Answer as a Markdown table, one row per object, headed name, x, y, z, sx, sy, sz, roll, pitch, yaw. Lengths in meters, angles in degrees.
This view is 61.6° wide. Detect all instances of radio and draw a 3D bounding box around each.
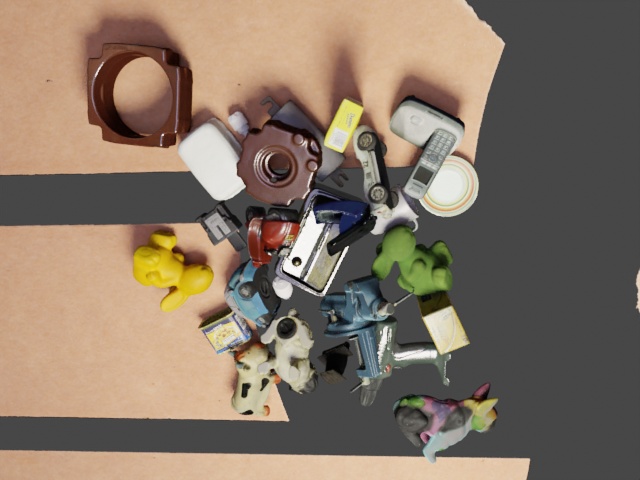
| name | x | y | z | sx | sy | sz | roll | pitch | yaw |
| --- | --- | --- | --- | --- | --- | --- | --- | --- | --- |
| radio | -0.002 | -0.004 | 1.184 | 0.131 | 0.073 | 0.229 | 24 | 104 | -3 |

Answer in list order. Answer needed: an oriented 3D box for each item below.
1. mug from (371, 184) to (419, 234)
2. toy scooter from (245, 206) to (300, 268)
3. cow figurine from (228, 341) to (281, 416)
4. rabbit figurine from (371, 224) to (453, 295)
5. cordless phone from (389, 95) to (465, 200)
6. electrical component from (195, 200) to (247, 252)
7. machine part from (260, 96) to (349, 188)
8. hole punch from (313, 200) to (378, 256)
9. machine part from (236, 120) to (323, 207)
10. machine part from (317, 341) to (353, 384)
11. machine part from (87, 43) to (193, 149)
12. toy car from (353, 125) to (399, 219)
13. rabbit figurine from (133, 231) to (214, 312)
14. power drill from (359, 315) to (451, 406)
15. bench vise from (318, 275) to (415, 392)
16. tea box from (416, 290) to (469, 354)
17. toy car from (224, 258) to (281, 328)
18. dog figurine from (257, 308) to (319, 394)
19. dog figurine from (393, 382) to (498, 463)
| name | x | y | z | sx | sy | sz | roll | pitch | yaw |
| --- | --- | --- | --- | --- | --- | --- | --- | --- | --- |
| mug | 0.154 | -0.052 | 1.162 | 0.107 | 0.081 | 0.109 | -29 | 117 | 21 |
| toy scooter | -0.108 | -0.004 | 1.144 | 0.075 | 0.184 | 0.135 | 5 | 91 | -37 |
| cow figurine | -0.162 | 0.324 | 1.267 | 0.127 | 0.086 | 0.194 | 6 | 111 | -32 |
| rabbit figurine | 0.187 | 0.030 | 1.153 | 0.159 | 0.121 | 0.170 | -16 | 129 | 37 |
| cordless phone | 0.196 | -0.187 | 1.104 | 0.147 | 0.089 | 0.184 | 26 | 104 | -3 |
| electrical component | -0.215 | -0.021 | 1.211 | 0.075 | 0.048 | 0.119 | -29 | 100 | 13 |
| machine part | -0.029 | -0.207 | 1.127 | 0.079 | 0.079 | 0.243 | -43 | 98 | 14 |
| hole punch | 0.047 | -0.037 | 1.072 | 0.116 | 0.142 | 0.092 | -28 | 75 | -4 |
| machine part | -0.084 | -0.152 | 1.086 | 0.179 | 0.056 | 0.179 | 4 | 112 | 10 |
| machine part | 0.033 | 0.280 | 1.229 | 0.084 | 0.139 | 0.039 | -20 | 104 | 10 |
| machine part | -0.372 | -0.297 | 1.118 | 0.202 | 0.087 | 0.200 | 7 | 103 | 8 |
| toy car | 0.112 | -0.138 | 1.099 | 0.056 | 0.073 | 0.201 | -18 | 74 | 26 |
| rabbit figurine | -0.328 | 0.082 | 1.213 | 0.173 | 0.122 | 0.162 | 15 | 111 | -1 |
| power drill | 0.198 | 0.291 | 1.257 | 0.207 | 0.086 | 0.231 | 5 | 104 | 11 |
| bench vise | 0.094 | 0.199 | 1.169 | 0.224 | 0.129 | 0.240 | -9 | 93 | 43 |
| tea box | 0.259 | 0.159 | 1.160 | 0.068 | 0.170 | 0.098 | -25 | 101 | 9 |
| toy car | -0.162 | 0.123 | 1.226 | 0.103 | 0.109 | 0.161 | -10 | 118 | 24 |
| dog figurine | -0.052 | 0.262 | 1.250 | 0.121 | 0.190 | 0.172 | 16 | 75 | 23 |
| dog figurine | 0.306 | 0.400 | 1.262 | 0.219 | 0.108 | 0.191 | -40 | 97 | 10 |
